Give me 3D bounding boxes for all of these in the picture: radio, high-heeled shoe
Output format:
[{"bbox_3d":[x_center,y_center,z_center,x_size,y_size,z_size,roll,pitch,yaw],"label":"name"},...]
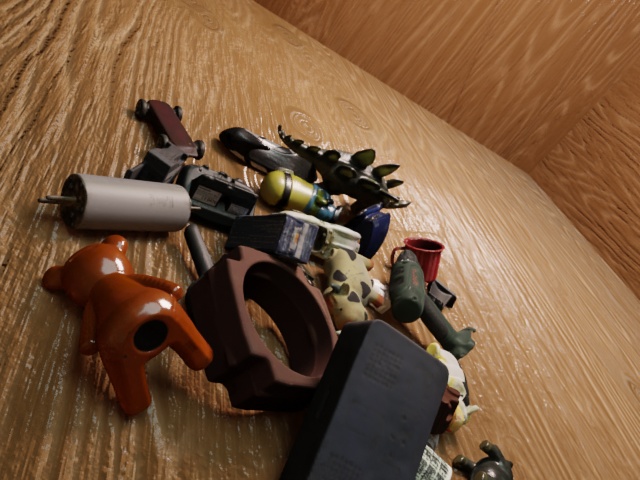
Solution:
[{"bbox_3d":[0.055,0.221,0.633,0.131,0.073,0.229,32,69,-15],"label":"radio"},{"bbox_3d":[-0.117,-0.187,1.237,0.145,0.086,0.248,18,-6,33],"label":"high-heeled shoe"}]

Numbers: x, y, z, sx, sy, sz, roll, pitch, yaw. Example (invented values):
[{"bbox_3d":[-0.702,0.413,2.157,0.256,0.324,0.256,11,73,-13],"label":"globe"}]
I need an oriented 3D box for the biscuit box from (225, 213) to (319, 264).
[{"bbox_3d":[-0.082,-0.003,0.845,0.059,0.062,0.203,21,-9,-29],"label":"biscuit box"}]

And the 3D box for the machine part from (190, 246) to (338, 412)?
[{"bbox_3d":[-0.068,0.121,0.716,0.201,0.087,0.201,24,36,-49],"label":"machine part"}]

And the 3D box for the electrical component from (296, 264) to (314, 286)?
[{"bbox_3d":[-0.051,0.054,0.938,0.102,0.045,0.078,49,0,15],"label":"electrical component"}]

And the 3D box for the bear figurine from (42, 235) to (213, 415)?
[{"bbox_3d":[-0.231,0.084,0.622,0.120,0.131,0.196,-34,37,-28],"label":"bear figurine"}]

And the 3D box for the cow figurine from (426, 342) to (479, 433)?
[{"bbox_3d":[0.222,0.263,0.919,0.098,0.068,0.167,32,28,-25],"label":"cow figurine"}]

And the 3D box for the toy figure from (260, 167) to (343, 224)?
[{"bbox_3d":[-0.039,-0.086,1.128,0.180,0.082,0.089,32,25,-17],"label":"toy figure"}]

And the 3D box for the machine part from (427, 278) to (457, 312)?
[{"bbox_3d":[0.270,0.128,1.217,0.084,0.039,0.139,48,27,8],"label":"machine part"}]

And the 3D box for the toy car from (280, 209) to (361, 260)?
[{"bbox_3d":[-0.002,-0.003,1.036,0.201,0.073,0.056,17,5,-34],"label":"toy car"}]

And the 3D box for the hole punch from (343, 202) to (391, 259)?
[{"bbox_3d":[0.101,-0.014,1.155,0.092,0.116,0.142,53,29,11],"label":"hole punch"}]

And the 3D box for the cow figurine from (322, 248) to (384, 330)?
[{"bbox_3d":[0.045,0.087,0.956,0.127,0.085,0.195,32,29,-26],"label":"cow figurine"}]

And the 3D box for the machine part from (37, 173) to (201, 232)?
[{"bbox_3d":[-0.278,-0.051,0.783,0.243,0.079,0.079,3,43,-49],"label":"machine part"}]

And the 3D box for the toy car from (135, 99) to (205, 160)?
[{"bbox_3d":[-0.293,-0.210,1.042,0.089,0.053,0.202,4,38,-42],"label":"toy car"}]

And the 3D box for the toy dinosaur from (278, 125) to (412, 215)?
[{"bbox_3d":[0.059,-0.146,1.194,0.471,0.199,0.105,17,74,-38],"label":"toy dinosaur"}]

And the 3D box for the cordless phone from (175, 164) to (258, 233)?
[{"bbox_3d":[-0.196,-0.098,0.980,0.146,0.088,0.184,20,20,-30],"label":"cordless phone"}]

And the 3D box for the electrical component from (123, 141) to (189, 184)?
[{"bbox_3d":[-0.274,-0.113,0.890,0.048,0.075,0.119,35,23,-5],"label":"electrical component"}]

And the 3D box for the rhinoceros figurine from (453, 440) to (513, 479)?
[{"bbox_3d":[0.240,0.377,0.762,0.112,0.073,0.190,48,25,-3],"label":"rhinoceros figurine"}]

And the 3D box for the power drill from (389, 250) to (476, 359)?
[{"bbox_3d":[0.217,0.128,1.060,0.207,0.086,0.232,54,22,-5],"label":"power drill"}]

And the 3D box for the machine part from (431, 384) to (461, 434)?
[{"bbox_3d":[0.125,0.218,0.823,0.179,0.056,0.179,24,11,-5],"label":"machine part"}]
